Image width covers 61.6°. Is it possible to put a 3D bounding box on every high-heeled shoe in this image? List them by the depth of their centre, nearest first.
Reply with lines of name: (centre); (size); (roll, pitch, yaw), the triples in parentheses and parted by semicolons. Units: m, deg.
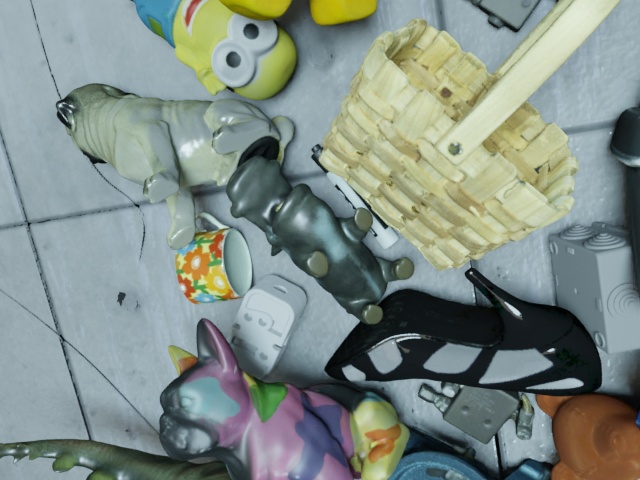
high-heeled shoe: (0.119, 0.113, 0.496); (0.145, 0.086, 0.248); (43, 135, -6)

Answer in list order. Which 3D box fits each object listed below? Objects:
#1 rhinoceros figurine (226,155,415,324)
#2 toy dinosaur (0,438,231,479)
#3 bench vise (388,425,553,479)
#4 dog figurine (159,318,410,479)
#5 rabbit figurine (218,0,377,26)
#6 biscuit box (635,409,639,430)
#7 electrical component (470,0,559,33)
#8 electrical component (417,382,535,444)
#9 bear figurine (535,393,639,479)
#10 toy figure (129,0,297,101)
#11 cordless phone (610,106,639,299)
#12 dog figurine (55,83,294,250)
rhinoceros figurine: (-0.001, -0.001, 0.487); (0.190, 0.112, 0.073); (42, 80, -26)
toy dinosaur: (-0.100, 0.280, 0.543); (0.472, 0.198, 0.105); (20, 105, 7)
bench vise: (0.137, 0.267, 0.466); (0.224, 0.240, 0.128); (35, 114, 21)
dog figurine: (-0.039, 0.155, 0.489); (0.219, 0.191, 0.108); (51, 135, -2)
rabbit figurine: (-0.042, -0.252, 0.416); (0.122, 0.173, 0.162); (-16, 120, -20)
biscuit box: (0.308, 0.068, 0.398); (0.063, 0.059, 0.202); (20, 76, 47)
electrical component: (0.164, -0.206, 0.444); (0.094, 0.021, 0.063); (34, 110, 3)
electrical component: (0.157, 0.158, 0.525); (0.102, 0.045, 0.078); (36, 108, 4)
bear figurine: (0.295, 0.164, 0.452); (0.196, 0.131, 0.120); (-4, 72, 12)
toy figure: (-0.100, -0.199, 0.487); (0.180, 0.089, 0.082); (37, 123, 13)
cordless phone: (0.290, -0.030, 0.374); (0.147, 0.088, 0.184); (5, 64, 15)
dog figurine: (-0.141, -0.111, 0.521); (0.191, 0.172, 0.121); (47, 148, 26)
